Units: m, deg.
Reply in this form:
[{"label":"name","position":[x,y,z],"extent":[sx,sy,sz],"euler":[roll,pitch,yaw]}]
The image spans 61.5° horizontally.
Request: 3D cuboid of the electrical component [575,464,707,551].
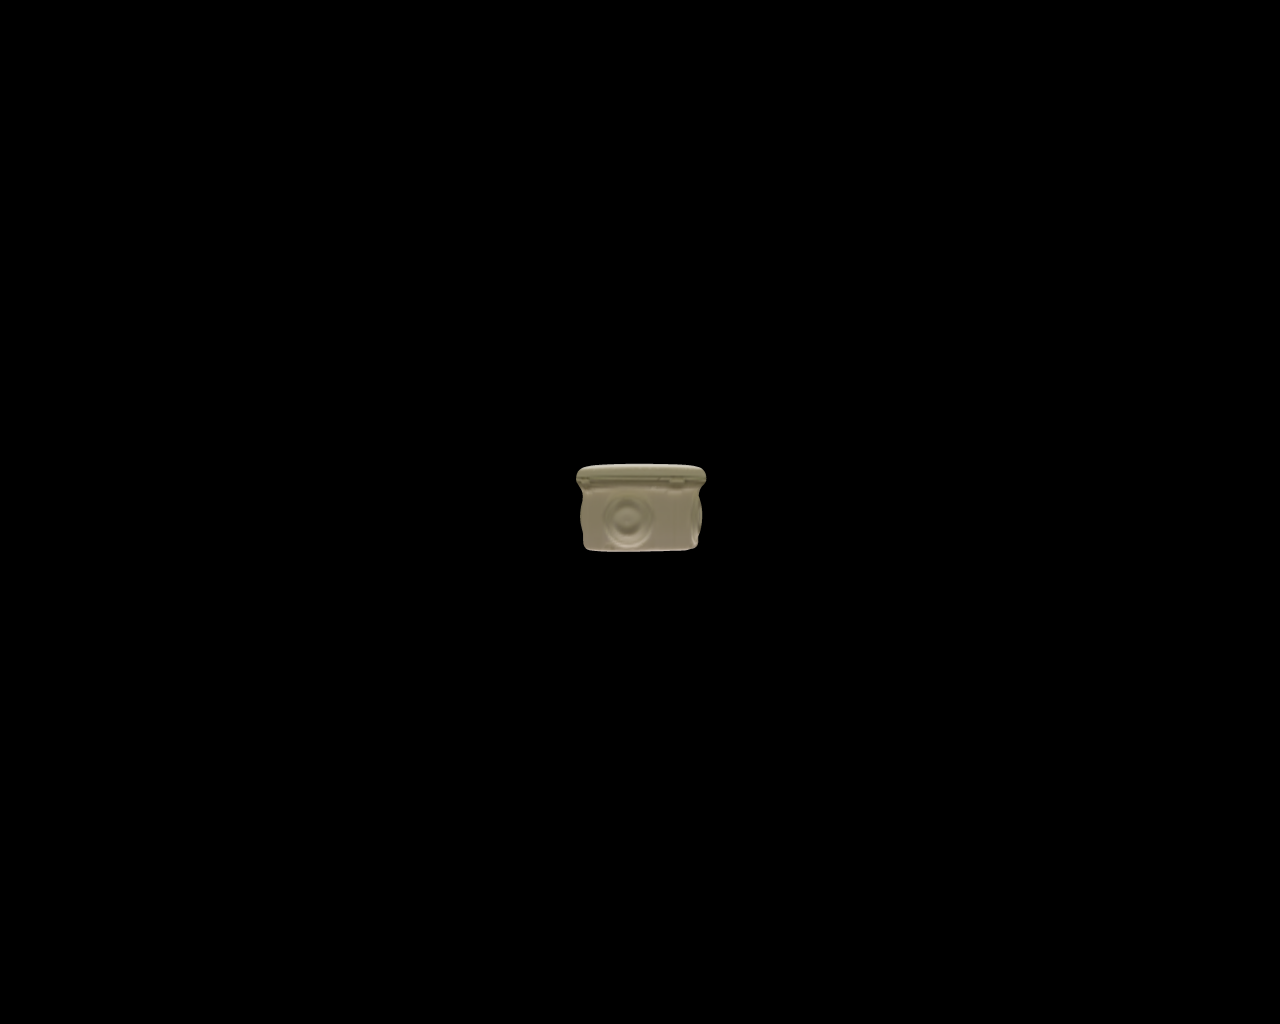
[{"label":"electrical component","position":[0.001,-0.003,0.650],"extent":[0.080,0.051,0.080],"euler":[0,0,0]}]
